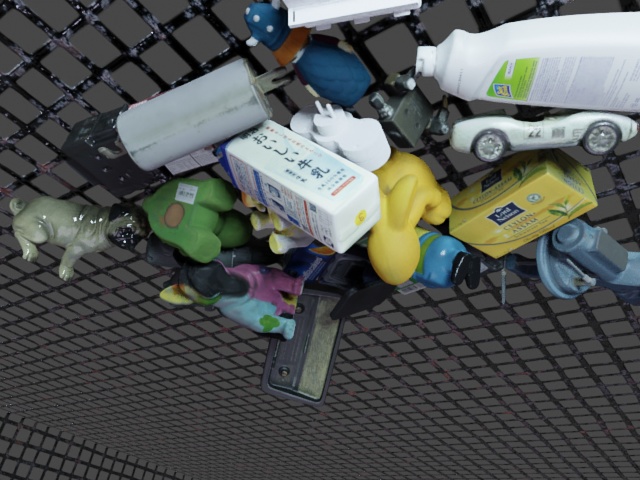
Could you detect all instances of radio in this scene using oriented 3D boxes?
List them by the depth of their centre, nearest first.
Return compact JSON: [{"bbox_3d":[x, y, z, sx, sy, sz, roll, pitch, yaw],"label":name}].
[{"bbox_3d":[-0.030,0.188,1.023,0.131,0.073,0.229,13,101,-1],"label":"radio"}]

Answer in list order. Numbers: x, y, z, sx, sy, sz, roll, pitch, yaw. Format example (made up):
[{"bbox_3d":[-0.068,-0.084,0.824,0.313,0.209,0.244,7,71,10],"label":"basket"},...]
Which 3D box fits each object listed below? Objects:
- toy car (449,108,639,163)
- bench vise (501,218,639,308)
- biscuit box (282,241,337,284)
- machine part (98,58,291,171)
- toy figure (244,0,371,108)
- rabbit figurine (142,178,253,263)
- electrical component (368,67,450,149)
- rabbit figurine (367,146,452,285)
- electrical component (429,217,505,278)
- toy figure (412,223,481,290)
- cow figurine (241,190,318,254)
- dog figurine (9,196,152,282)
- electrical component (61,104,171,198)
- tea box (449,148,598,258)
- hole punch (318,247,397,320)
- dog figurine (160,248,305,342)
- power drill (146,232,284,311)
[{"bbox_3d":[0.253,-0.125,0.620,0.202,0.073,0.056,-2,108,15],"label":"toy car"},{"bbox_3d":[0.378,0.039,0.796,0.223,0.129,0.241,17,168,-30],"label":"bench vise"},{"bbox_3d":[-0.002,-0.003,0.867,0.063,0.059,0.202,19,144,-13],"label":"biscuit box"},{"bbox_3d":[-0.147,-0.147,0.638,0.243,0.079,0.079,-23,138,7],"label":"machine part"},{"bbox_3d":[-0.015,-0.204,0.588,0.154,0.064,0.058,32,177,-21],"label":"toy figure"},{"bbox_3d":[-0.182,-0.021,0.834,0.159,0.121,0.170,4,171,26],"label":"rabbit figurine"},{"bbox_3d":[0.108,-0.153,0.627,0.045,0.078,0.102,7,148,48],"label":"electrical component"},{"bbox_3d":[0.106,-0.030,0.708,0.122,0.173,0.162,2,149,18],"label":"rabbit figurine"},{"bbox_3d":[0.218,0.009,0.824,0.119,0.048,0.075,38,137,-18],"label":"electrical component"},{"bbox_3d":[0.154,0.020,0.791,0.180,0.089,0.082,14,151,51],"label":"toy figure"},{"bbox_3d":[-0.050,-0.050,0.765,0.098,0.168,0.068,-11,125,-25],"label":"cow figurine"},{"bbox_3d":[-0.396,-0.037,0.897,0.191,0.121,0.172,-27,136,22],"label":"dog figurine"},{"bbox_3d":[-0.294,-0.121,0.772,0.134,0.058,0.114,-13,138,27],"label":"electrical component"},{"bbox_3d":[0.268,-0.051,0.730,0.098,0.068,0.169,24,144,-21],"label":"tea box"},{"bbox_3d":[0.065,0.067,0.918,0.116,0.092,0.142,-10,147,-28],"label":"hole punch"},{"bbox_3d":[-0.140,0.085,0.873,0.219,0.108,0.191,17,166,-5],"label":"dog figurine"},{"bbox_3d":[-0.200,0.057,0.979,0.232,0.086,0.207,8,151,-18],"label":"power drill"}]
